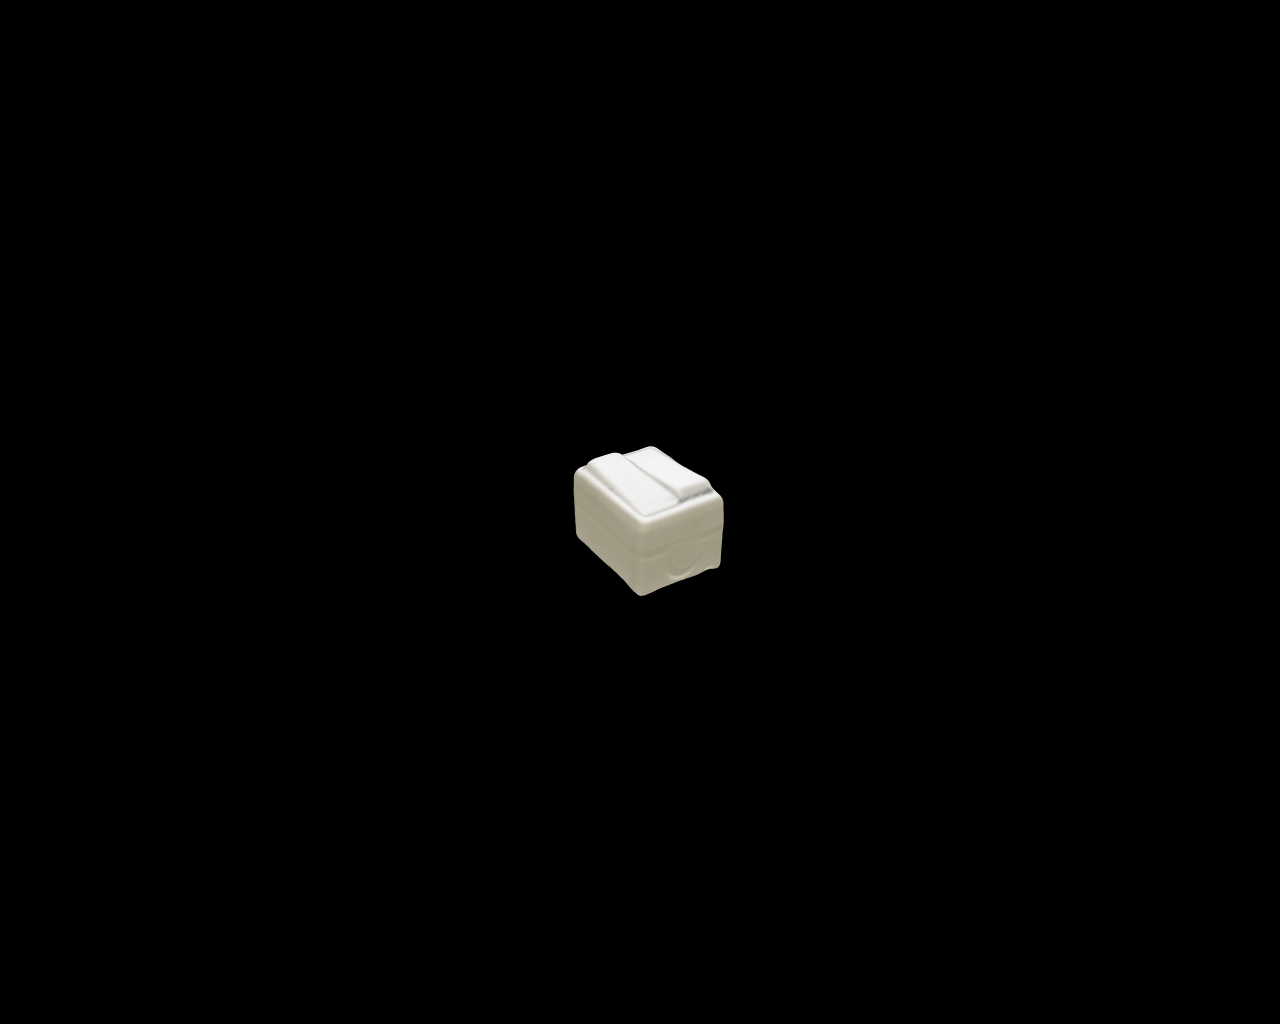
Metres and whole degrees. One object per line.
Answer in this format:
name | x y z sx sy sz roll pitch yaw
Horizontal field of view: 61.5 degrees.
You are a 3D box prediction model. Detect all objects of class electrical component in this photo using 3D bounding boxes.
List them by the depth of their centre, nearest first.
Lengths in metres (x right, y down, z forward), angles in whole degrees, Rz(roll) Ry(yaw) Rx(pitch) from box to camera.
electrical component | 0.001 -0.003 0.650 0.062 0.061 0.096 -18 36 -27
